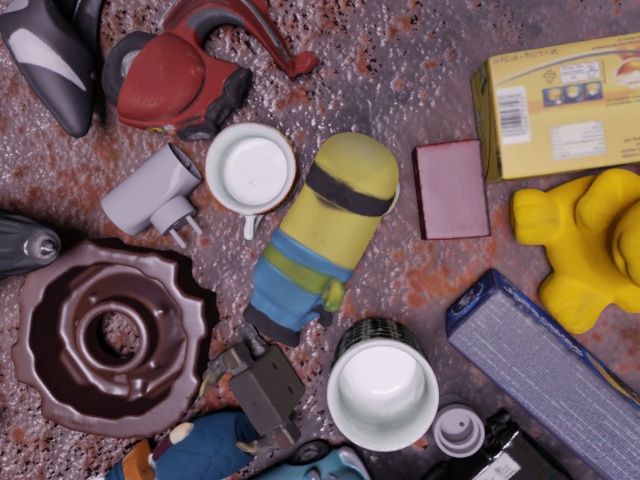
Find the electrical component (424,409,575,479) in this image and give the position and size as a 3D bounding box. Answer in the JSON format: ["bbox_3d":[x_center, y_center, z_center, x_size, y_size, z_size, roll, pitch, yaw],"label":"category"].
[{"bbox_3d":[0.163,0.229,0.448,0.115,0.058,0.134,-43,89,7],"label":"electrical component"}]

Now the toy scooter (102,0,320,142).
[{"bbox_3d":[-0.082,-0.150,0.445,0.135,0.075,0.184,37,90,2],"label":"toy scooter"}]

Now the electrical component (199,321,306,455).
[{"bbox_3d":[-0.054,0.128,0.452,0.045,0.078,0.102,-34,95,18],"label":"electrical component"}]

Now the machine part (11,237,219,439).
[{"bbox_3d":[-0.175,0.083,0.470,0.179,0.056,0.179,0,93,4],"label":"machine part"}]

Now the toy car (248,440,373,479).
[{"bbox_3d":[-0.028,0.245,0.442,0.162,0.103,0.109,-20,90,3],"label":"toy car"}]

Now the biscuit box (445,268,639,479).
[{"bbox_3d":[0.195,0.114,0.434,0.203,0.059,0.063,42,108,2],"label":"biscuit box"}]

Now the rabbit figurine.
[{"bbox_3d":[0.233,0.004,0.376,0.162,0.173,0.121,-13,88,9],"label":"rabbit figurine"}]

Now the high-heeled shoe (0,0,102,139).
[{"bbox_3d":[-0.183,-0.215,0.439,0.145,0.086,0.248,-23,81,11],"label":"high-heeled shoe"}]

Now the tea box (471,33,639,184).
[{"bbox_3d":[0.215,-0.103,0.424,0.170,0.068,0.098,-6,92,4],"label":"tea box"}]

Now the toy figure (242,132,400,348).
[{"bbox_3d":[0.002,0.001,0.435,0.082,0.089,0.180,32,92,-5],"label":"toy figure"}]

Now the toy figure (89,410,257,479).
[{"bbox_3d":[-0.130,0.198,0.471,0.154,0.058,0.064,-25,83,11],"label":"toy figure"}]

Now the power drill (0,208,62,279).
[{"bbox_3d":[-0.306,0.068,0.435,0.232,0.086,0.207,12,99,27],"label":"power drill"}]
